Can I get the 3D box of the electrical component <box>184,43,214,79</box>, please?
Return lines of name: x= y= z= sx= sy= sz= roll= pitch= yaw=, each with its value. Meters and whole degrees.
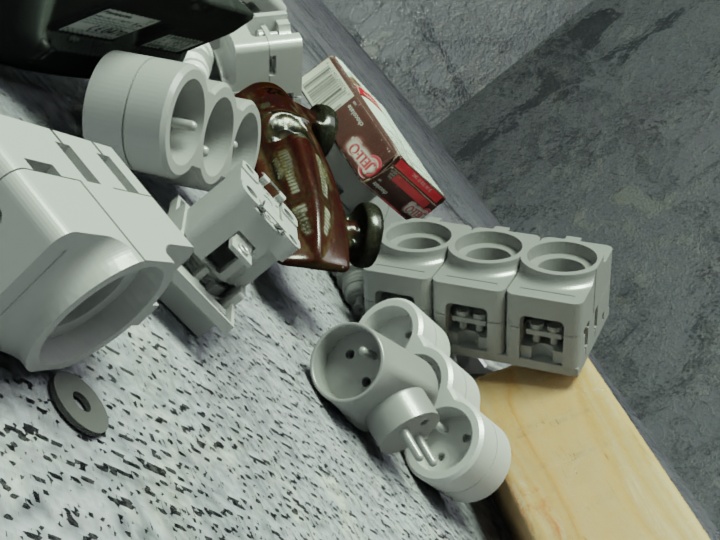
electrical component: x=-0.120 y=-0.143 z=0.734 sx=0.040 sy=0.040 sz=0.078 roll=43 pitch=13 yaw=-41

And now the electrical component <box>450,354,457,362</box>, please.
electrical component: x=0.057 y=0.051 z=0.783 sx=0.043 sy=0.062 sz=0.043 roll=50 pitch=11 yaw=-13

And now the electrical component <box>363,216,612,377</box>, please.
electrical component: x=0.087 y=0.011 z=0.732 sx=0.089 sy=0.150 sz=0.061 roll=-46 pitch=139 yaw=-54

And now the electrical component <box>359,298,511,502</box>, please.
electrical component: x=0.051 y=0.085 z=0.669 sx=0.074 sy=0.052 sz=0.138 roll=41 pitch=15 yaw=-46

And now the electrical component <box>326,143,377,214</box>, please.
electrical component: x=-0.025 y=-0.069 z=0.841 sx=0.053 sy=0.059 sz=0.095 roll=50 pitch=11 yaw=-12

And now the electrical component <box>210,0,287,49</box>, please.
electrical component: x=-0.135 y=-0.231 z=0.829 sx=0.150 sy=0.089 sz=0.062 roll=56 pitch=11 yaw=21

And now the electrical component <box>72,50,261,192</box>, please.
electrical component: x=-0.104 y=-0.072 z=0.530 sx=0.074 sy=0.052 sz=0.138 roll=12 pitch=1 yaw=11

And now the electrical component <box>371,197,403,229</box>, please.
electrical component: x=0.001 y=-0.071 z=0.951 sx=0.076 sy=0.083 sz=0.047 roll=2 pitch=38 yaw=-25

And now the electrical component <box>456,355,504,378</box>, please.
electrical component: x=0.074 y=0.064 z=0.842 sx=0.138 sy=0.052 sz=0.074 roll=54 pitch=10 yaw=13

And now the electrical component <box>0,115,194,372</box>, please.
electrical component: x=-0.096 y=-0.007 z=0.332 sx=0.055 sy=0.050 sz=0.089 roll=49 pitch=10 yaw=11

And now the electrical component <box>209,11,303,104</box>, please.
electrical component: x=-0.075 y=-0.132 z=0.766 sx=0.050 sy=0.056 sz=0.089 roll=-117 pitch=-156 yaw=-46

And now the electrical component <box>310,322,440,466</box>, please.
electrical component: x=0.017 y=0.073 z=0.584 sx=0.079 sy=0.044 sz=0.077 roll=58 pitch=12 yaw=29

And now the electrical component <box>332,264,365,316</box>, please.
electrical component: x=0.000 y=0.000 z=0.775 sx=0.040 sy=0.040 sz=0.078 roll=45 pitch=30 yaw=-36

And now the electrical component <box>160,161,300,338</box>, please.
electrical component: x=-0.061 y=-0.012 z=0.478 sx=0.042 sy=0.064 sz=0.081 roll=49 pitch=10 yaw=-22
